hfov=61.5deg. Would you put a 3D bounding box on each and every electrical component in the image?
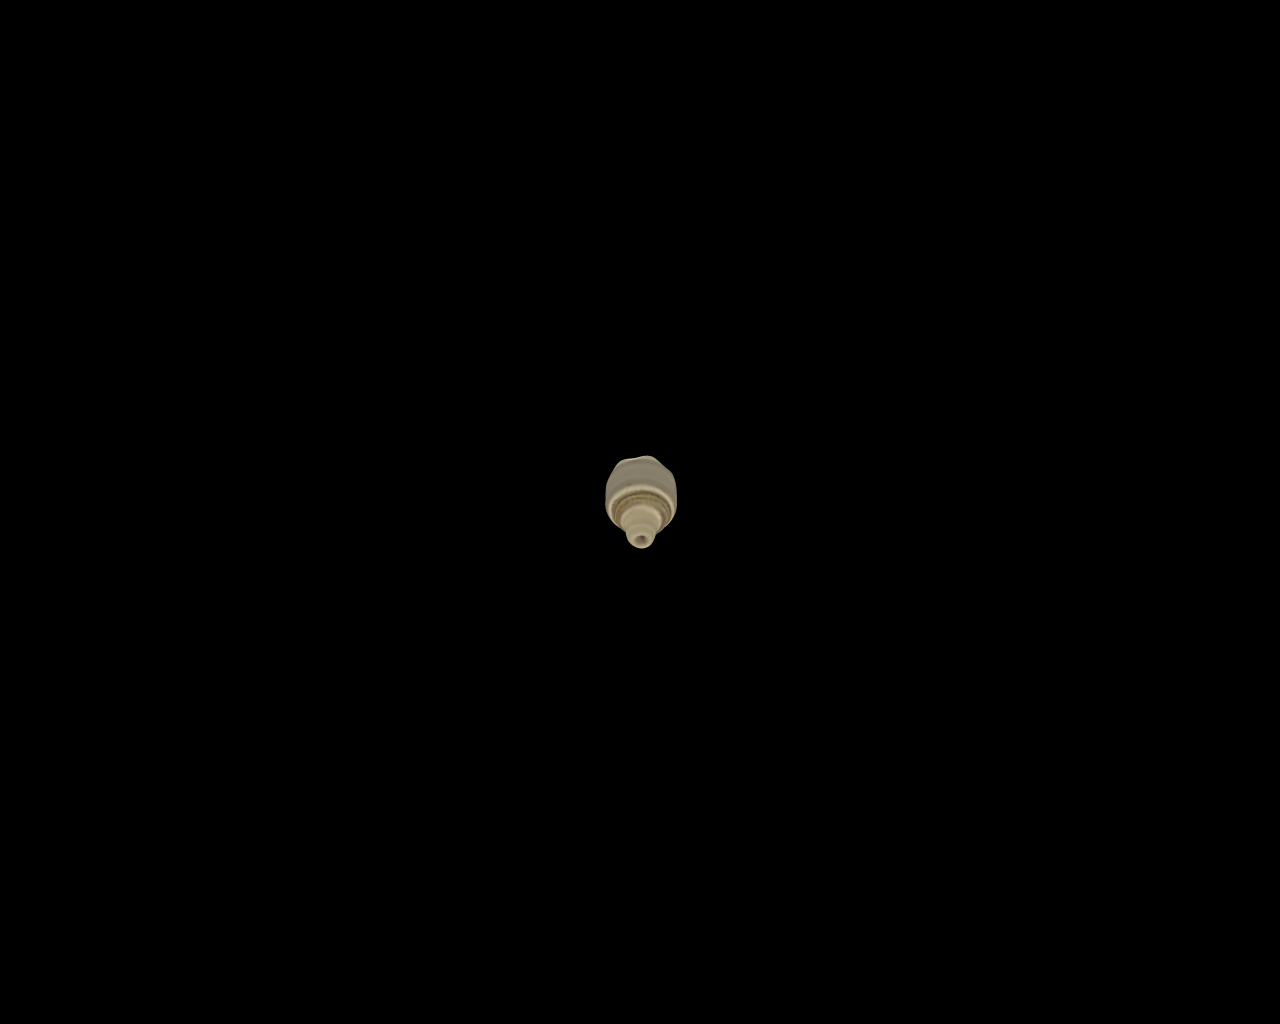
[{"bbox_3d":[0.001,-0.003,0.650,0.043,0.043,0.062,0,40,0],"label":"electrical component"}]
